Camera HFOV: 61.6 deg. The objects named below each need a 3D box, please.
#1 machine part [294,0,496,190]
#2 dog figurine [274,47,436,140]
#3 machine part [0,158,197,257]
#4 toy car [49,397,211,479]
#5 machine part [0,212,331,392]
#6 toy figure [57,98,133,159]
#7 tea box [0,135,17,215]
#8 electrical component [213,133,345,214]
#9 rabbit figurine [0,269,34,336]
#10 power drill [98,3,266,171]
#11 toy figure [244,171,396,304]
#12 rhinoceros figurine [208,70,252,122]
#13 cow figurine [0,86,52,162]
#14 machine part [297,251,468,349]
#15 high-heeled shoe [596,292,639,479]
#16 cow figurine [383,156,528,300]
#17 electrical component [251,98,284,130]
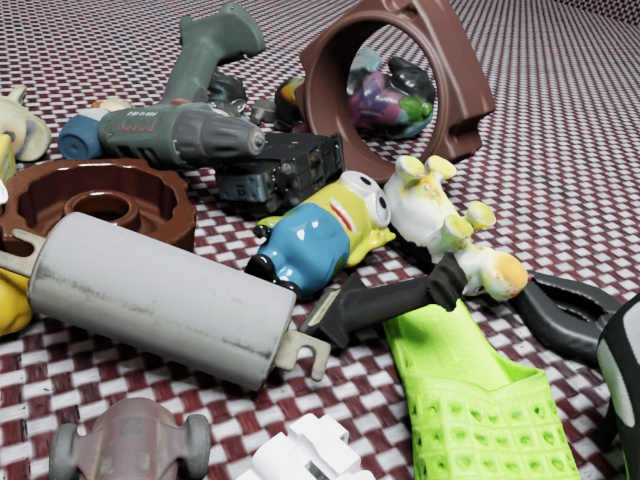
[{"bbox_3d":[0.077,-0.160,0.614,0.201,0.201,0.087,-23,3,43],"label":"machine part"},{"bbox_3d":[0.044,-0.193,0.778,0.192,0.108,0.219,31,43,25],"label":"dog figurine"},{"bbox_3d":[-0.201,-0.016,0.498,0.179,0.056,0.179,7,34,-5],"label":"machine part"},{"bbox_3d":[-0.099,0.162,0.262,0.089,0.053,0.202,4,33,-14],"label":"toy car"},{"bbox_3d":[-0.107,0.043,0.384,0.243,0.079,0.079,20,34,-3],"label":"machine part"},{"bbox_3d":[-0.268,-0.142,0.673,0.064,0.058,0.154,43,27,-18],"label":"toy figure"},{"bbox_3d":[-0.382,-0.050,0.495,0.170,0.068,0.098,-3,35,-19],"label":"tea box"},{"bbox_3d":[-0.050,-0.077,0.595,0.115,0.058,0.134,4,27,29],"label":"electrical component"},{"bbox_3d":[-0.280,0.047,0.352,0.163,0.121,0.173,27,18,20],"label":"rabbit figurine"},{"bbox_3d":[-0.129,-0.163,0.598,0.232,0.085,0.207,-1,63,31],"label":"power drill"},{"bbox_3d":[-0.003,-0.005,0.503,0.089,0.082,0.180,-4,28,42],"label":"toy figure"},{"bbox_3d":[-0.149,-0.174,0.738,0.112,0.073,0.190,17,31,-6],"label":"rhinoceros figurine"},{"bbox_3d":[-0.392,-0.139,0.576,0.194,0.085,0.127,24,22,-37],"label":"cow figurine"},{"bbox_3d":[0.046,0.048,0.424,0.139,0.039,0.084,-20,13,32],"label":"machine part"},{"bbox_3d":[0.211,0.138,0.281,0.086,0.145,0.249,6,32,-3],"label":"high-heeled shoe"},{"bbox_3d":[0.121,0.002,0.527,0.068,0.098,0.167,-11,57,-34],"label":"cow figurine"},{"bbox_3d":[-0.071,-0.195,0.823,0.063,0.021,0.094,12,33,5],"label":"electrical component"}]
